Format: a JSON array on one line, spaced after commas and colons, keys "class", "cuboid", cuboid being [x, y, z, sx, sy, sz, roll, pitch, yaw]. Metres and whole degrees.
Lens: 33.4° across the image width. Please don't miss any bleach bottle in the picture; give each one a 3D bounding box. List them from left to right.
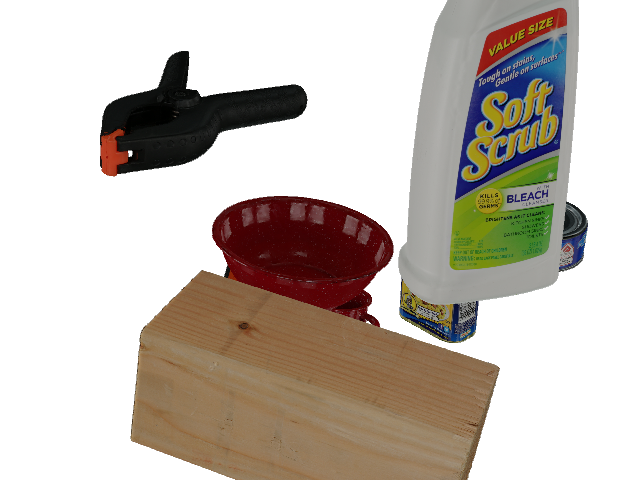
[{"class": "bleach bottle", "cuboid": [0.099, -0.088, 0.624, 0.102, 0.251, 0.068, -8, 28, -11]}]

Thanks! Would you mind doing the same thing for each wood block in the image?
[{"class": "wood block", "cuboid": [-0.004, 0.103, 0.671, 0.206, 0.090, 0.090, 18, 30, 14]}]

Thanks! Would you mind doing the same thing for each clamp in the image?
[{"class": "clamp", "cuboid": [-0.104, -0.094, 0.762, 0.120, 0.039, 0.171, 20, 32, 33]}]

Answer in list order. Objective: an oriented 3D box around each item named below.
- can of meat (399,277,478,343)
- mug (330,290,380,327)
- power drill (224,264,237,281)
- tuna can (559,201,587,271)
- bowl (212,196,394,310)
[{"class": "can of meat", "cuboid": [0.140, 0.063, 1.258, 0.057, 0.084, 0.102, -25, 39, -36]}, {"class": "mug", "cuboid": [0.033, 0.118, 1.487, 0.117, 0.081, 0.093, 17, 24, 29]}, {"class": "power drill", "cuboid": [-0.068, 0.074, 1.172, 0.185, 0.188, 0.057, 27, 11, 39]}, {"class": "tuna can", "cuboid": [0.184, -0.008, 0.913, 0.086, 0.034, 0.086, 1, 29, -1]}, {"class": "bowl", "cuboid": [-0.018, 0.019, 0.950, 0.162, 0.055, 0.162, 6, 27, -3]}]
